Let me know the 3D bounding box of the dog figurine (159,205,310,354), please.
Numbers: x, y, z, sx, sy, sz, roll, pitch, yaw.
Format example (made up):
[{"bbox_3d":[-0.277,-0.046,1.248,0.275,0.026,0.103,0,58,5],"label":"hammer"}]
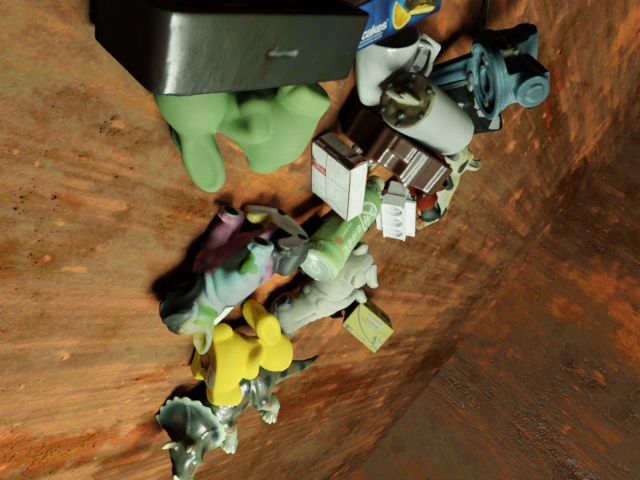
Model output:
[{"bbox_3d":[-0.131,0.060,0.782,0.191,0.109,0.219,-3,133,-58],"label":"dog figurine"}]

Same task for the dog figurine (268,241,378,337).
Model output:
[{"bbox_3d":[-0.001,0.086,0.988,0.190,0.121,0.172,-25,140,-31],"label":"dog figurine"}]

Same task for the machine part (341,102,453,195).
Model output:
[{"bbox_3d":[0.113,-0.136,0.808,0.056,0.179,0.179,-55,152,18],"label":"machine part"}]

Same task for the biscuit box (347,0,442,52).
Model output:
[{"bbox_3d":[0.069,-0.290,0.665,0.203,0.059,0.062,-34,149,-26],"label":"biscuit box"}]

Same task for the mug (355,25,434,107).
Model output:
[{"bbox_3d":[0.095,-0.239,0.738,0.110,0.081,0.107,-5,144,-14],"label":"mug"}]

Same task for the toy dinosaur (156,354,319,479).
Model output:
[{"bbox_3d":[-0.156,0.300,1.050,0.405,0.131,0.192,-40,153,-29],"label":"toy dinosaur"}]

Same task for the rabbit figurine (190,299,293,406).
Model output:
[{"bbox_3d":[-0.124,0.188,0.940,0.173,0.122,0.162,5,102,-33],"label":"rabbit figurine"}]

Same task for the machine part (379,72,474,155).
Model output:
[{"bbox_3d":[0.154,-0.172,0.755,0.243,0.079,0.079,6,121,-57],"label":"machine part"}]

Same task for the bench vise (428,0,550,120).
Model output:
[{"bbox_3d":[0.242,-0.272,0.859,0.241,0.224,0.128,-16,144,2],"label":"bench vise"}]

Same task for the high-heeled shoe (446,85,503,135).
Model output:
[{"bbox_3d":[0.300,-0.273,1.047,0.249,0.086,0.145,-41,126,-52],"label":"high-heeled shoe"}]

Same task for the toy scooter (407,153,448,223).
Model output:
[{"bbox_3d":[0.188,-0.132,0.982,0.135,0.075,0.184,61,27,-33],"label":"toy scooter"}]

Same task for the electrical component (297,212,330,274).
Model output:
[{"bbox_3d":[-0.002,-0.003,0.947,0.119,0.048,0.074,-33,150,-24],"label":"electrical component"}]

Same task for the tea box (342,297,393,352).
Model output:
[{"bbox_3d":[0.109,0.185,1.233,0.068,0.098,0.169,-50,179,4],"label":"tea box"}]

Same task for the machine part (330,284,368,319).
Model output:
[{"bbox_3d":[0.065,0.117,1.210,0.139,0.039,0.084,-56,155,11],"label":"machine part"}]

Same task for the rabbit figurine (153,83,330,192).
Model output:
[{"bbox_3d":[-0.105,-0.141,0.583,0.170,0.121,0.159,9,127,-38],"label":"rabbit figurine"}]

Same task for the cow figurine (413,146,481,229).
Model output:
[{"bbox_3d":[0.259,-0.124,1.132,0.127,0.086,0.194,-18,138,-36],"label":"cow figurine"}]

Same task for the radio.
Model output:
[{"bbox_3d":[-0.078,-0.198,0.492,0.229,0.131,0.073,-20,141,-43],"label":"radio"}]

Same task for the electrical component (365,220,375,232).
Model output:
[{"bbox_3d":[0.075,-0.052,1.004,0.078,0.045,0.102,-13,146,-3],"label":"electrical component"}]
